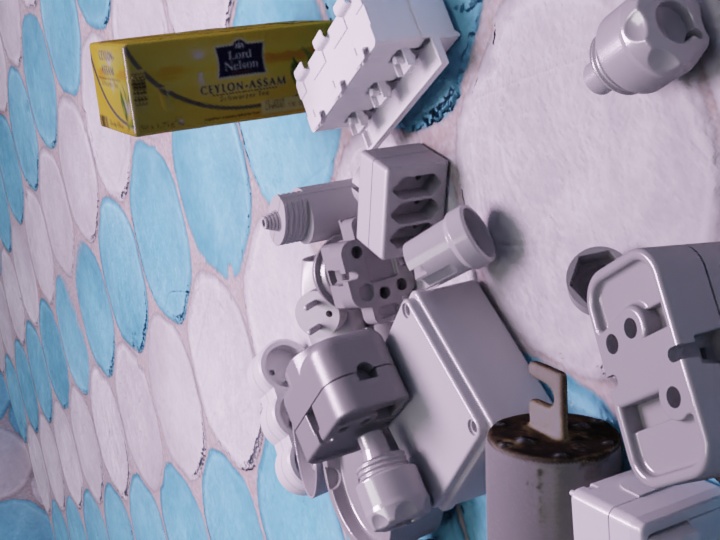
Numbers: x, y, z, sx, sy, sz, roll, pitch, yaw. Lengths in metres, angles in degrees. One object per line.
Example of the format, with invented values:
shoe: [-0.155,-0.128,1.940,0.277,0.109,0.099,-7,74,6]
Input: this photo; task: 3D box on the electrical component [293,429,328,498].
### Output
electrical component: [-0.030,0.135,0.896,0.099,0.064,0.099,36,132,54]

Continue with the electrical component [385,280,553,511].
electrical component: [0.062,0.081,0.700,0.108,0.056,0.108,61,149,30]

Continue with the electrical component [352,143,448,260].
electrical component: [0.019,-0.054,0.737,0.077,0.047,0.065,42,136,52]

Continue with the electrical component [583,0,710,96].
electrical component: [0.128,-0.102,0.503,0.062,0.043,0.043,-35,70,63]

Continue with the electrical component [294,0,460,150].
electrical component: [0.006,-0.138,0.708,0.121,0.063,0.078,-44,62,60]

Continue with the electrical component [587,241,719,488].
electrical component: [0.143,0.038,0.452,0.054,0.059,0.095,135,127,-61]

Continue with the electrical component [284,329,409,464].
electrical component: [-0.013,0.082,0.719,0.059,0.054,0.095,66,152,22]

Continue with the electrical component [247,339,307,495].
electrical component: [-0.066,0.138,0.982,0.074,0.052,0.138,-44,61,60]

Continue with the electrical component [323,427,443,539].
electrical component: [0.022,0.154,0.805,0.108,0.060,0.108,36,132,54]

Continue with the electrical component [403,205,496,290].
electrical component: [0.055,-0.013,0.670,0.046,0.040,0.040,-30,70,24]

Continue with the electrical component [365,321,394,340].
electrical component: [0.021,0.065,0.794,0.040,0.040,0.046,140,121,-61]

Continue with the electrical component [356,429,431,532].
electrical component: [0.017,0.135,0.695,0.062,0.043,0.043,68,152,21]

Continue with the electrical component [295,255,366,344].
electrical component: [-0.026,0.030,0.836,0.043,0.079,0.077,-4,100,21]

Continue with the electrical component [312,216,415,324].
electrical component: [0.000,0.000,0.787,0.057,0.058,0.078,-6,99,62]

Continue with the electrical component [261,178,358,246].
electrical component: [-0.036,-0.042,0.813,0.043,0.081,0.043,36,132,54]

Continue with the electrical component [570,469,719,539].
electrical component: [0.152,0.156,0.546,0.061,0.062,0.096,17,116,61]
